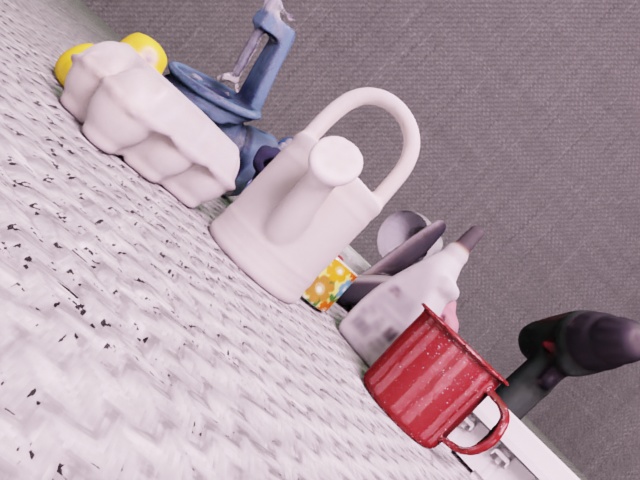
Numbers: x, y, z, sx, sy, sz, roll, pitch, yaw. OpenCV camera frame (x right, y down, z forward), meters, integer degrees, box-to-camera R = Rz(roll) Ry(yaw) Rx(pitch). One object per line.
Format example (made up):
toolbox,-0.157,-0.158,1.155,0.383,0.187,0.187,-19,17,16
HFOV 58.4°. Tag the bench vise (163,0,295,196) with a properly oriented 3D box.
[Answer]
bench vise,-0.099,-0.179,0.710,0.121,0.219,0.208,45,3,26

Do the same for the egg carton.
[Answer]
egg carton,-0.134,-0.093,0.473,0.107,0.069,0.151,45,3,34

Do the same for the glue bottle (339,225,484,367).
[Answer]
glue bottle,0.100,0.051,0.566,0.037,0.173,0.078,41,4,-45

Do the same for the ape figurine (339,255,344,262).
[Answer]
ape figurine,0.007,0.003,0.814,0.077,0.092,0.076,45,3,27

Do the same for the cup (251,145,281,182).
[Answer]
cup,-0.056,-0.048,0.646,0.091,0.095,0.118,45,3,35

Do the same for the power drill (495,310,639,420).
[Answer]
power drill,0.245,0.160,0.636,0.075,0.208,0.230,44,3,4

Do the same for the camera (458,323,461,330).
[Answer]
camera,0.240,0.192,1.186,0.144,0.100,0.136,42,3,-27

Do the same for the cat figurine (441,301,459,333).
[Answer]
cat figurine,0.196,0.154,0.955,0.067,0.117,0.128,45,3,35

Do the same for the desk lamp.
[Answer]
desk lamp,0.174,0.048,1.242,0.117,0.213,0.204,45,3,25

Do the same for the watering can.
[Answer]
watering can,0.008,-0.045,0.489,0.101,0.194,0.172,42,3,-20

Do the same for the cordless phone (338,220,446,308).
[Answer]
cordless phone,0.105,0.032,0.803,0.094,0.185,0.148,44,3,3

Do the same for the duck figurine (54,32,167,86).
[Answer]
duck figurine,-0.182,-0.153,0.525,0.104,0.086,0.078,44,3,15

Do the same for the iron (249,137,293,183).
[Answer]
iron,-0.085,-0.133,1.021,0.119,0.141,0.258,43,3,-5
